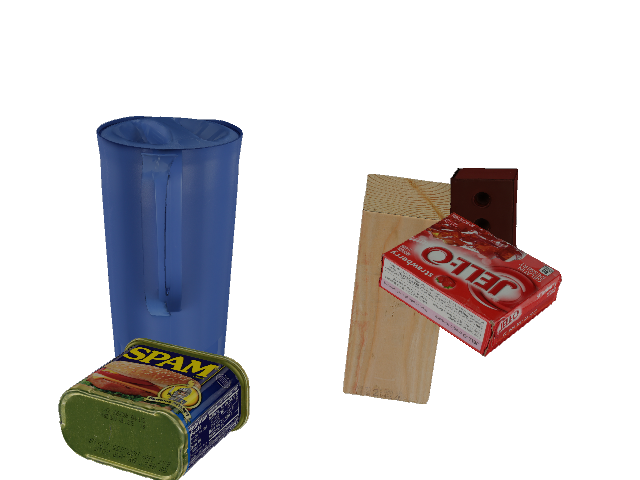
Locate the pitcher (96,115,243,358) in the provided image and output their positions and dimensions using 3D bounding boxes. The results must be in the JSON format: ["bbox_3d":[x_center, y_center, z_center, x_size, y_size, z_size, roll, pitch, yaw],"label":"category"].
[{"bbox_3d":[-0.144,0.010,1.008,0.145,0.243,0.148,20,25,40],"label":"pitcher"}]

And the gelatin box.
[{"bbox_3d":[0.093,0.024,0.669,0.089,0.030,0.073,33,44,32],"label":"gelatin box"}]

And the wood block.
[{"bbox_3d":[0.078,0.049,1.067,0.090,0.206,0.090,7,27,4],"label":"wood block"}]

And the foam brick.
[{"bbox_3d":[0.135,-0.018,0.879,0.053,0.078,0.051,2,15,14],"label":"foam brick"}]

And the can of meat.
[{"bbox_3d":[-0.112,0.113,0.717,0.102,0.057,0.083,10,22,22],"label":"can of meat"}]
